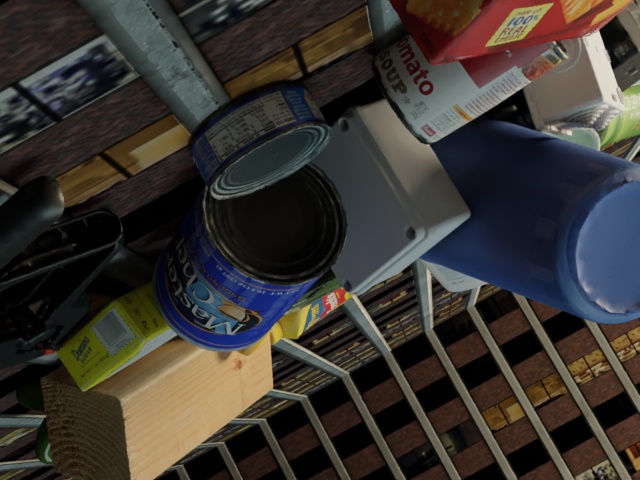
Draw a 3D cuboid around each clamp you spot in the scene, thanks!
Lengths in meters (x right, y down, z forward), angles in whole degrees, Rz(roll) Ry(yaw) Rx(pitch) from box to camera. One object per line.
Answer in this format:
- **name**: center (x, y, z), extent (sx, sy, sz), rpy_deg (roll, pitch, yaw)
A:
- **clamp**: center (-0.216, 0.060, 0.748), extent (0.164, 0.036, 0.210), rpy_deg (-31, 173, -21)
- **clamp**: center (-0.196, 0.018, 0.623), extent (0.171, 0.039, 0.120), rpy_deg (-28, 164, 11)

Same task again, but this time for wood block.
- **wood block**: center (-0.136, 0.127, 0.938), extent (0.090, 0.091, 0.205), rpy_deg (8, -158, 30)

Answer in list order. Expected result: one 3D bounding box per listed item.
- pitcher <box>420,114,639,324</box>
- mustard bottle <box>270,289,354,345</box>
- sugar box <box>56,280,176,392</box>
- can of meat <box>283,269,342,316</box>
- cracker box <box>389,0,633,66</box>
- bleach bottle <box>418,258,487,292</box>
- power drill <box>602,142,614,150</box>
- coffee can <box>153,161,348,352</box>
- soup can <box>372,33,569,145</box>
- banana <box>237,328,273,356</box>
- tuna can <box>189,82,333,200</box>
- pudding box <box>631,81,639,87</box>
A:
- **pitcher**: center (0.163, -0.014, 0.800), extent (0.149, 0.145, 0.243), rpy_deg (-6, -165, -21)
- **mustard bottle**: center (-0.002, 0.046, 1.063), extent (0.191, 0.058, 0.096), rpy_deg (-35, 162, -24)
- **sugar box**: center (-0.122, 0.054, 0.873), extent (0.093, 0.048, 0.175), rpy_deg (-37, 178, 37)
- **can of meat**: center (-0.006, 0.001, 0.880), extent (0.102, 0.084, 0.057), rpy_deg (-28, 169, -5)
- **cracker box**: center (0.150, -0.178, 0.506), extent (0.163, 0.072, 0.214), rpy_deg (-19, 164, -43)
- **bleach bottle**: center (0.126, -0.025, 1.028), extent (0.103, 0.068, 0.250), rpy_deg (-23, 153, 12)
- **power drill**: center (0.210, -0.074, 1.136), extent (0.184, 0.057, 0.188), rpy_deg (-11, 160, -48)
- **coffee can**: center (-0.053, 0.010, 0.760), extent (0.102, 0.103, 0.140), rpy_deg (-22, 166, -30)
- **soup can**: center (0.092, -0.113, 0.660), extent (0.102, 0.068, 0.068), rpy_deg (-32, 168, 20)
- **banana**: center (-0.013, 0.022, 0.965), extent (0.037, 0.069, 0.197), rpy_deg (14, -135, 42)
- **tuna can**: center (-0.037, -0.061, 0.662), extent (0.086, 0.034, 0.086), rpy_deg (-27, 168, -6)
- **pudding box**: center (0.305, -0.177, 0.967), extent (0.113, 0.039, 0.090), rpy_deg (-16, 164, -41)
